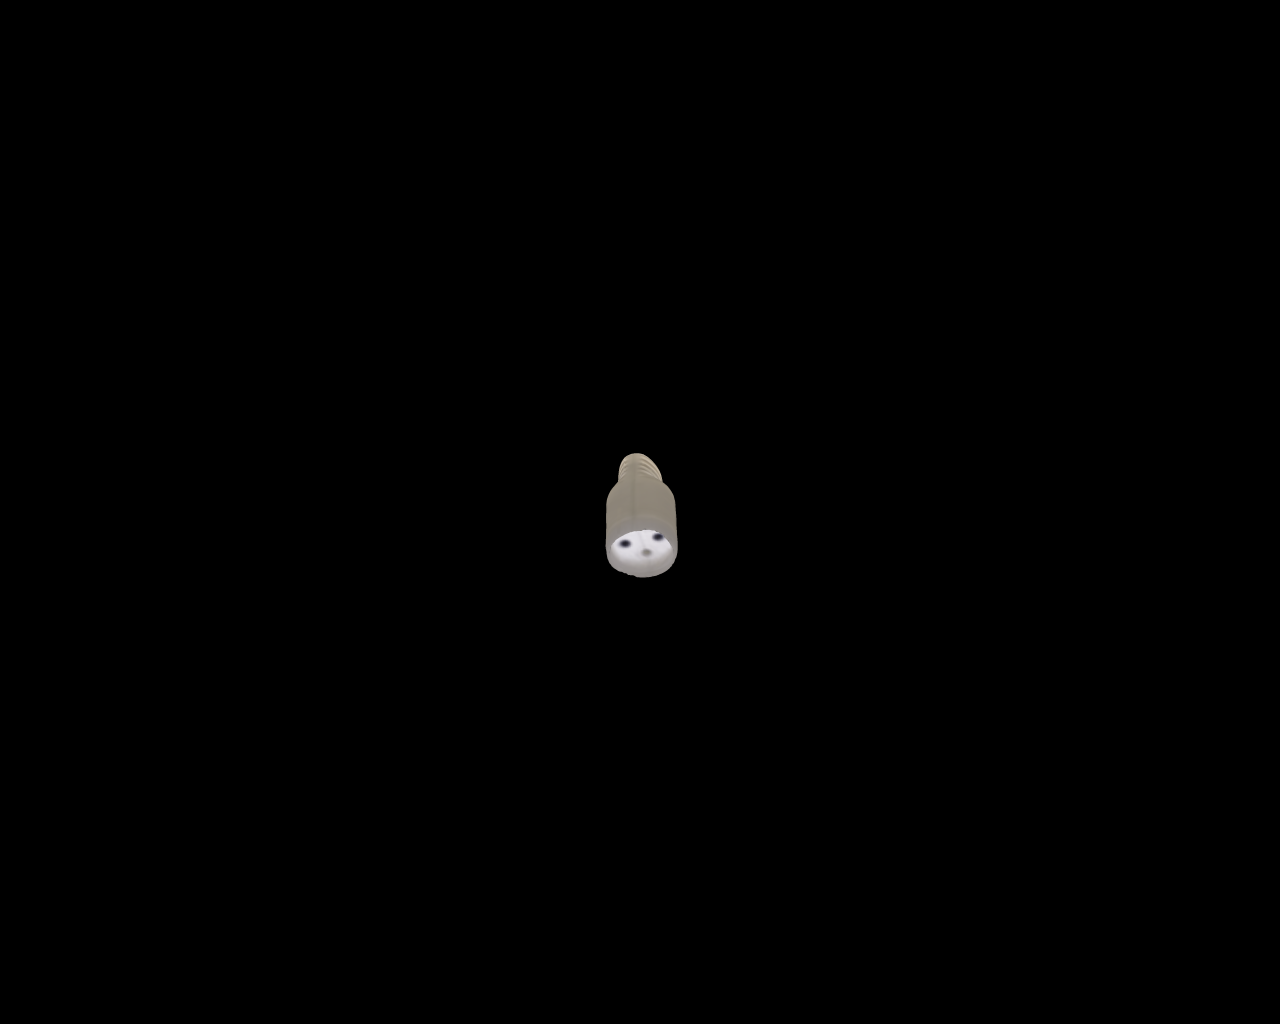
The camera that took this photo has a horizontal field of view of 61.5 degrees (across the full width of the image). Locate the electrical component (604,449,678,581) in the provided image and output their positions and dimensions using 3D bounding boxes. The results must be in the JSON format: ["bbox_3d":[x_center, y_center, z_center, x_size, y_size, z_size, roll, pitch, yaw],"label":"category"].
[{"bbox_3d":[0.001,-0.003,0.650,0.043,0.043,0.081,0,44,0],"label":"electrical component"}]
